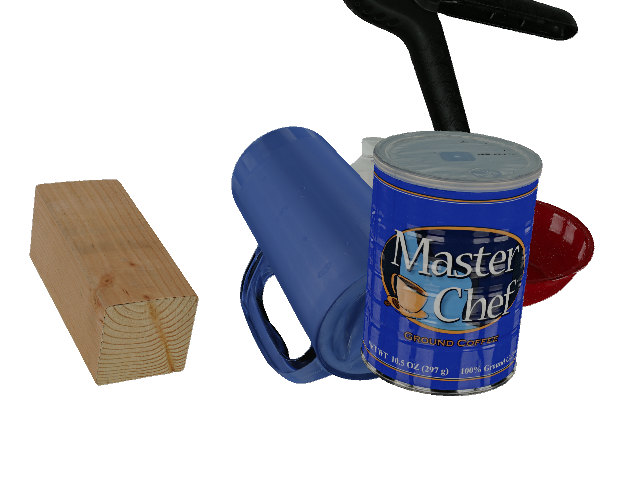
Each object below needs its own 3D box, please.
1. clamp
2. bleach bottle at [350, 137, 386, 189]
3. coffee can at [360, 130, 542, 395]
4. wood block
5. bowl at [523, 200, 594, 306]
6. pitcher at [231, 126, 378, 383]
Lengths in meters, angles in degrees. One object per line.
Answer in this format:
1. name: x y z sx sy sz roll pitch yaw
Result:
1. clamp: 0.073 -0.163 0.764 0.210 0.164 0.036 37 -27 -6
2. bleach bottle: 0.051 0.004 1.268 0.102 0.251 0.068 -3 16 -17
3. coffee can: 0.080 0.012 0.674 0.103 0.140 0.103 2 22 -1
4. wood block: -0.204 0.033 1.025 0.090 0.091 0.206 -6 36 -31
5. bowl: 0.183 0.018 1.049 0.162 0.055 0.162 0 33 0
6. pitcher: 0.001 0.008 0.964 0.149 0.145 0.243 -7 38 -26
